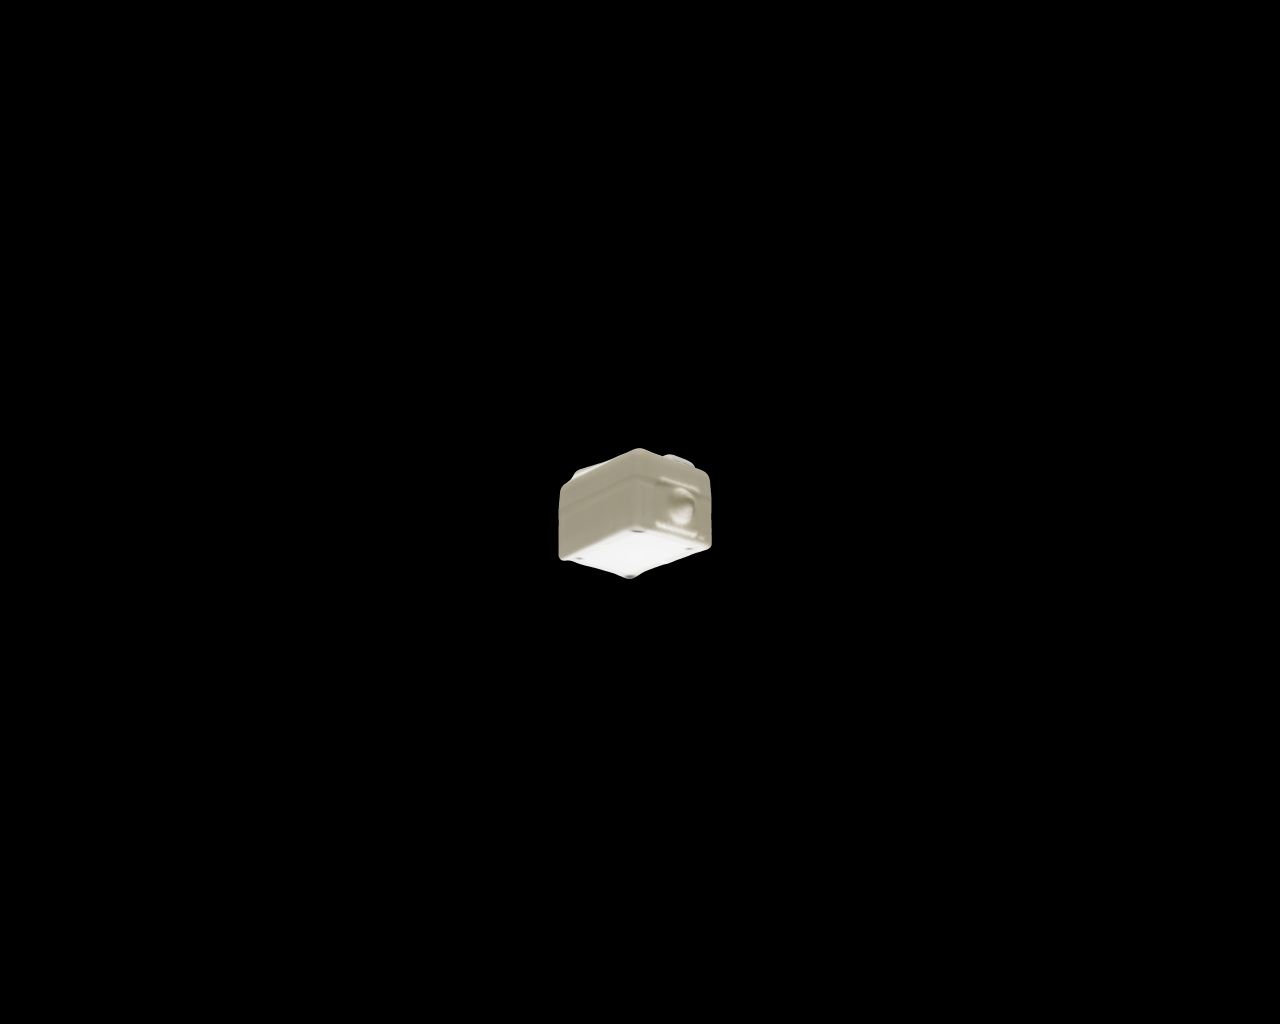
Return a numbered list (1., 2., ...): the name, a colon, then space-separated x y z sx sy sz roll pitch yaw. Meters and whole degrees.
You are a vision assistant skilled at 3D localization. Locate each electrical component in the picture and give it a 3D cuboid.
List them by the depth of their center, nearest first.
1. electrical component: 0.001 -0.003 0.650 0.062 0.061 0.096 17 -27 -37
